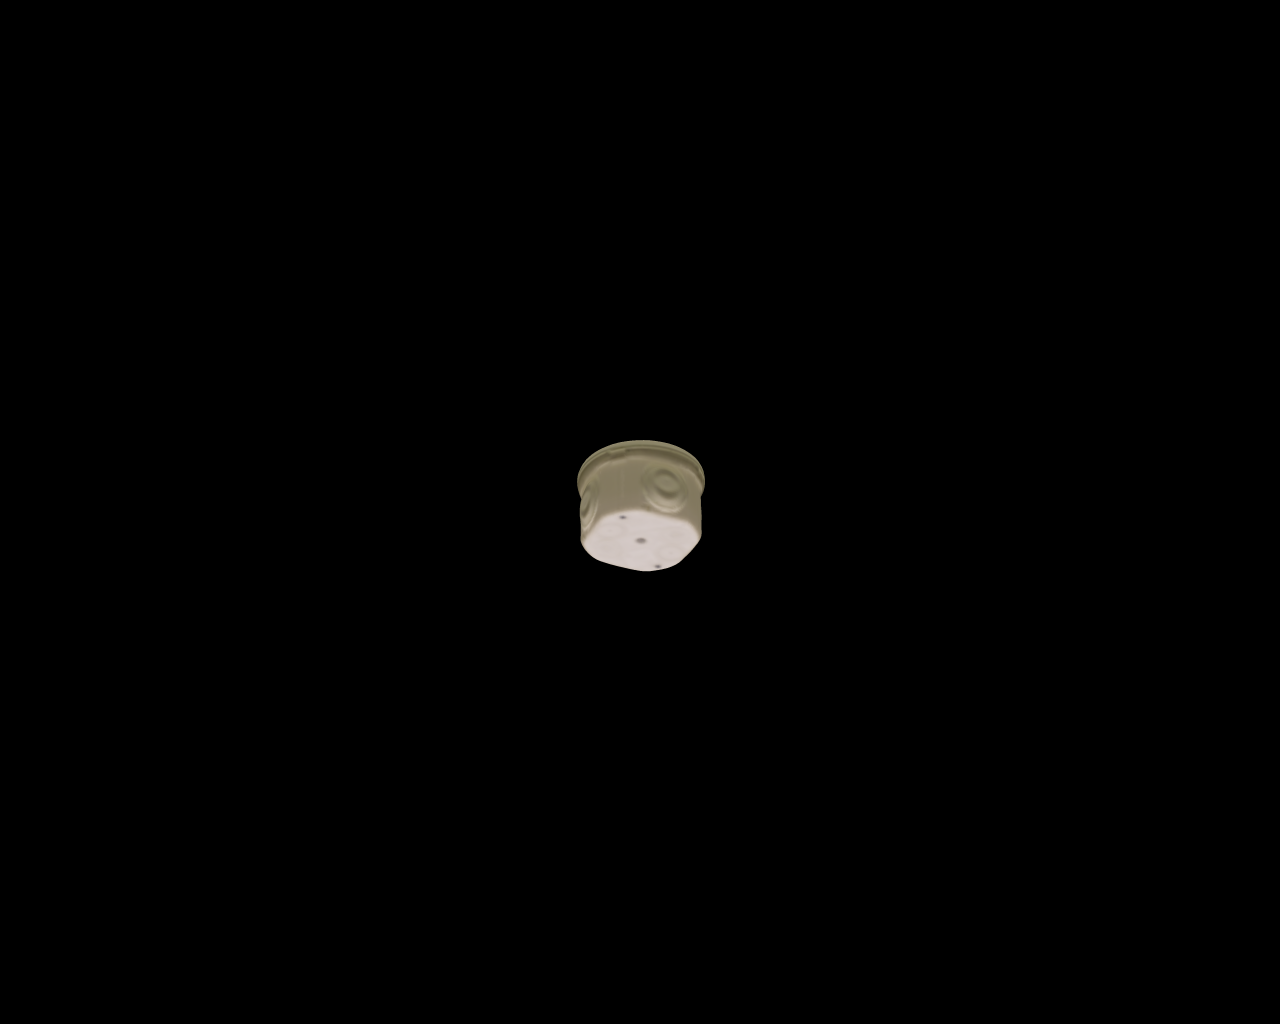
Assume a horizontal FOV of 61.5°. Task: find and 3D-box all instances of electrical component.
[{"bbox_3d":[0.001,-0.003,0.650,0.080,0.051,0.080,0,-33,0],"label":"electrical component"}]
